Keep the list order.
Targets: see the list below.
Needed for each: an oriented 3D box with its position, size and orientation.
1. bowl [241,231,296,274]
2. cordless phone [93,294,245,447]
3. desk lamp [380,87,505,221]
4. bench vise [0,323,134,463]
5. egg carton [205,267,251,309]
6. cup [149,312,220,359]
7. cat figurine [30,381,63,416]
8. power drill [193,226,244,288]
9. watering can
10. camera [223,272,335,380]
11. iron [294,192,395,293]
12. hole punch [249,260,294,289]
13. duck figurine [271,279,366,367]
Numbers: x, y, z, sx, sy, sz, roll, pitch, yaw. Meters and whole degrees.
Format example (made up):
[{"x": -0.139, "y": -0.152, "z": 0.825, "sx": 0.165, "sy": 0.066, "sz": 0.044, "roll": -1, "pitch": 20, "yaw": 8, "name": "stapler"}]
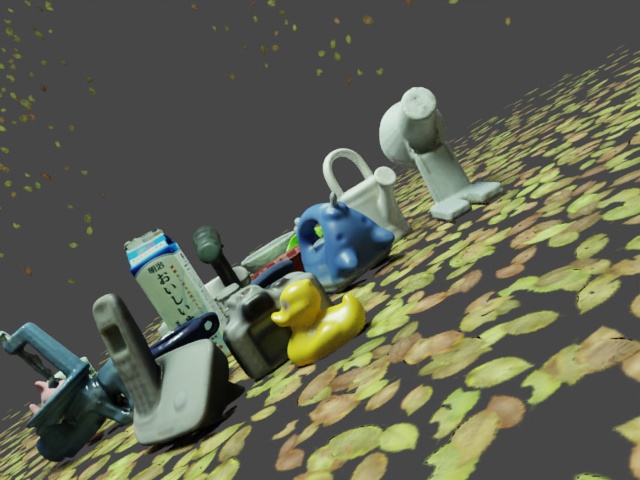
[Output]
[{"x": -0.120, "y": 0.049, "z": 1.518, "sx": 0.167, "sy": 0.075, "sz": 0.167, "roll": -31, "pitch": 6, "yaw": 4, "name": "bowl"}, {"x": -0.188, "y": 0.136, "z": 0.659, "sx": 0.147, "sy": 0.185, "sz": 0.094, "roll": -27, "pitch": 8, "yaw": 32, "name": "cordless phone"}, {"x": 0.191, "y": -0.150, "z": 0.964, "sx": 0.118, "sy": 0.213, "sz": 0.203, "roll": -31, "pitch": 7, "yaw": -1, "name": "desk lamp"}, {"x": -0.374, "y": 0.200, "z": 0.877, "sx": 0.208, "sy": 0.220, "sz": 0.121, "roll": -33, "pitch": 7, "yaw": -19, "name": "bench vise"}, {"x": -0.259, "y": 0.132, "z": 1.551, "sx": 0.151, "sy": 0.069, "sz": 0.107, "roll": -35, "pitch": 8, "yaw": -33, "name": "egg carton"}, {"x": -0.170, "y": 0.162, "z": 0.784, "sx": 0.118, "sy": 0.095, "sz": 0.091, "roll": -36, "pitch": 8, "yaw": -39, "name": "cup"}, {"x": -0.471, "y": 0.300, "z": 1.025, "sx": 0.127, "sy": 0.118, "sz": 0.067, "roll": -28, "pitch": 8, "yaw": 28, "name": "cat figurine"}, {"x": -0.245, "y": 0.059, "z": 1.410, "sx": 0.075, "sy": 0.208, "sz": 0.229, "roll": -32, "pitch": 7, "yaw": -7, "name": "power drill"}, {"x": 0.081, "y": -0.080, "z": 1.032, "sx": 0.172, "sy": 0.194, "sz": 0.101, "roll": -26, "pitch": 8, "yaw": 37, "name": "watering can"}, {"x": -0.072, "y": 0.102, "z": 0.766, "sx": 0.143, "sy": 0.101, "sz": 0.136, "roll": -34, "pitch": 7, "yaw": -23, "name": "camera"}, {"x": 0.009, "y": 0.003, "z": 0.960, "sx": 0.119, "sy": 0.141, "sz": 0.257, "roll": -34, "pitch": 7, "yaw": -25, "name": "iron"}, {"x": -0.082, "y": 0.095, "z": 0.911, "sx": 0.109, "sy": 0.091, "sz": 0.101, "roll": -36, "pitch": 8, "yaw": -37, "name": "hole punch"}, {"x": -0.006, "y": 0.085, "z": 0.659, "sx": 0.104, "sy": 0.086, "sz": 0.077, "roll": -30, "pitch": 7, "yaw": 9, "name": "duck figurine"}]
